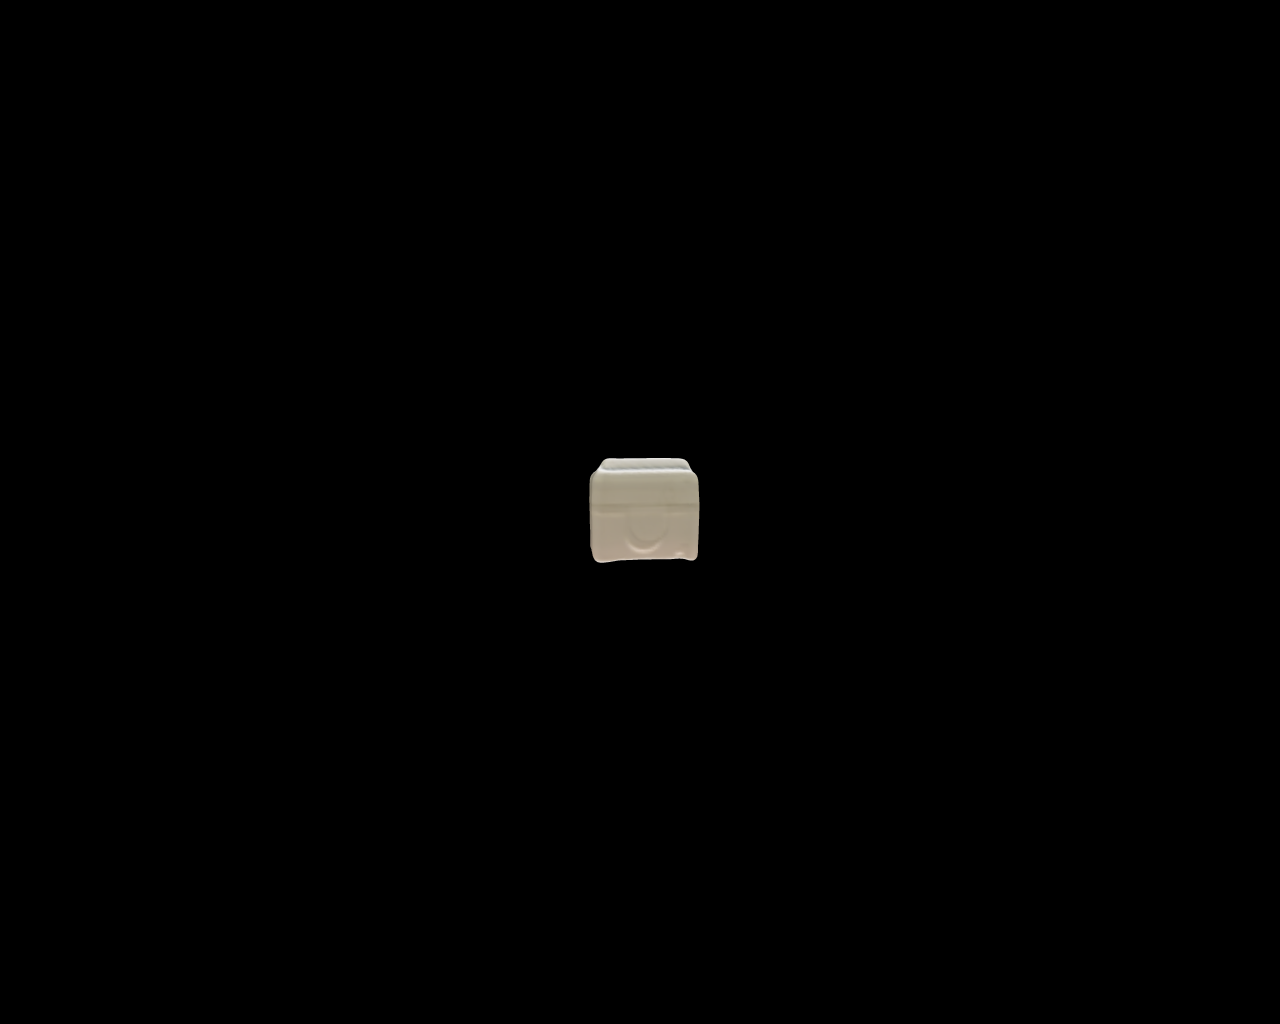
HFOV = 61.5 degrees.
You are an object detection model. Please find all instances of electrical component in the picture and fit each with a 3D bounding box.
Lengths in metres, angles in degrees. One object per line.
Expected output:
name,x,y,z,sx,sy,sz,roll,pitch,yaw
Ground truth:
electrical component,0.001,-0.003,0.650,0.062,0.061,0.096,0,2,-4
